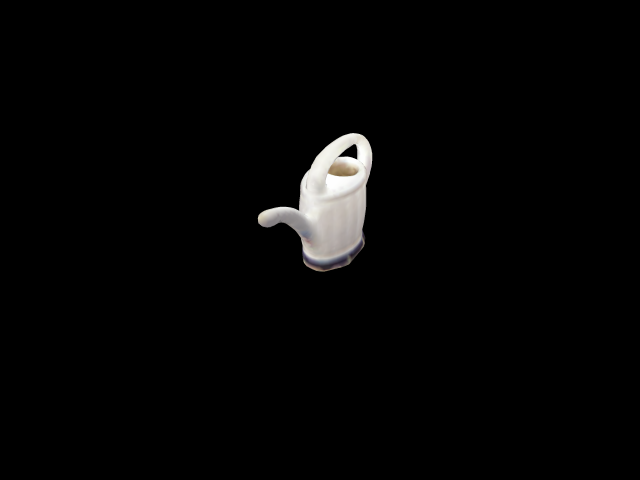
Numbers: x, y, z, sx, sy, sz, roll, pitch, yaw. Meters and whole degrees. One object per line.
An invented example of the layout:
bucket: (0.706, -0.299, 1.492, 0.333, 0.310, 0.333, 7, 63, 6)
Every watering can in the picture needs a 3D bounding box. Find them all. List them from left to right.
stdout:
watering can: (0.003, -0.043, 0.850, 0.104, 0.219, 0.354, 17, 38, 24)
